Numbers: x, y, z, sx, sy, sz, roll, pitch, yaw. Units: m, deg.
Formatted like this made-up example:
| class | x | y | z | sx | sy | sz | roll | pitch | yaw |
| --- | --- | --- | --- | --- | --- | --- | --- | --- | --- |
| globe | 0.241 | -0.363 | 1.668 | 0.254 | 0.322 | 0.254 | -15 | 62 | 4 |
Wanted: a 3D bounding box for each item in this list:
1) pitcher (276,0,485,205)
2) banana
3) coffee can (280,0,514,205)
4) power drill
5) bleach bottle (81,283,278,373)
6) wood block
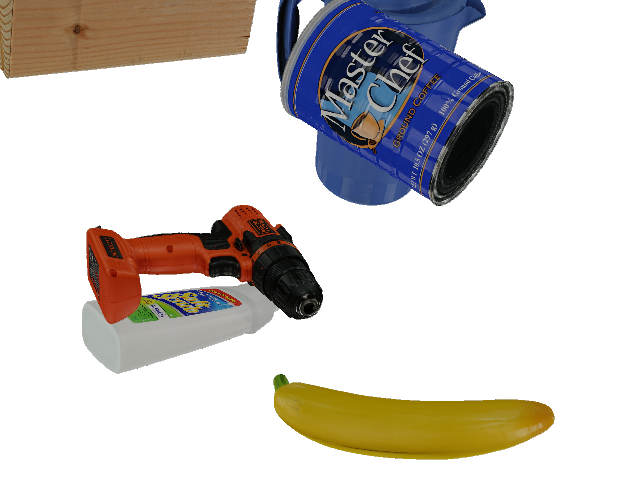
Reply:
| class | x | y | z | sx | sy | sz | roll | pitch | yaw |
| --- | --- | --- | --- | --- | --- | --- | --- | --- | --- |
| pitcher | 0.048 | -0.155 | 1.039 | 0.144 | 0.243 | 0.149 | -29 | 56 | -31 |
| banana | 0.048 | 0.113 | 0.695 | 0.198 | 0.037 | 0.069 | 6 | 31 | 20 |
| coffee can | 0.056 | -0.104 | 0.789 | 0.140 | 0.103 | 0.102 | 34 | 13 | 21 |
| power drill | -0.107 | 0.028 | 0.960 | 0.187 | 0.057 | 0.185 | -6 | 25 | -23 |
| bleach bottle | -0.159 | 0.094 | 1.317 | 0.250 | 0.068 | 0.103 | -12 | 29 | -36 |
| wood block | -0.161 | -0.198 | 0.849 | 0.205 | 0.091 | 0.090 | -12 | 45 | -32 |
